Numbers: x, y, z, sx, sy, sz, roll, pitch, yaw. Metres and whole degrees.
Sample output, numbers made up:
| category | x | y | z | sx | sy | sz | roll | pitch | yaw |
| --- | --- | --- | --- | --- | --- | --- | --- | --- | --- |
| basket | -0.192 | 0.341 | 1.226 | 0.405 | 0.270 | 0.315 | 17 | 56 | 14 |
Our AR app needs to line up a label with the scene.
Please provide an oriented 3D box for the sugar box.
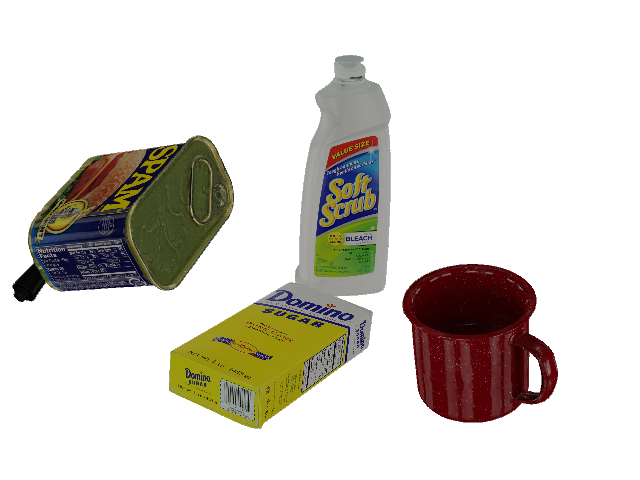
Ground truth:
| category | x | y | z | sx | sy | sz | roll | pitch | yaw |
| --- | --- | --- | --- | --- | --- | --- | --- | --- | --- |
| sugar box | -0.039 | 0.093 | 0.918 | 0.093 | 0.048 | 0.175 | 19 | 30 | 27 |

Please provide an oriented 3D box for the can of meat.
| category | x | y | z | sx | sy | sz | roll | pitch | yaw |
| --- | --- | --- | --- | --- | --- | --- | --- | --- | --- |
| can of meat | -0.113 | -0.015 | 0.638 | 0.084 | 0.057 | 0.102 | -5 | 34 | 30 |

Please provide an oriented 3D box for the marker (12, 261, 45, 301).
| category | x | y | z | sx | sy | sz | roll | pitch | yaw |
| --- | --- | --- | --- | --- | --- | --- | --- | --- | --- |
| marker | -0.195 | 0.000 | 0.815 | 0.020 | 0.020 | 0.121 | 0 | 44 | 35 |

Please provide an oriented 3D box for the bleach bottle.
| category | x | y | z | sx | sy | sz | roll | pitch | yaw |
| --- | --- | --- | --- | --- | --- | --- | --- | --- | --- |
| bleach bottle | 0.022 | -0.066 | 1.112 | 0.102 | 0.251 | 0.068 | -2 | 25 | -2 |

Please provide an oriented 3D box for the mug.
| category | x | y | z | sx | sy | sz | roll | pitch | yaw |
| --- | --- | --- | --- | --- | --- | --- | --- | --- | --- |
| mug | 0.117 | 0.078 | 0.757 | 0.117 | 0.081 | 0.093 | 20 | 40 | 38 |
